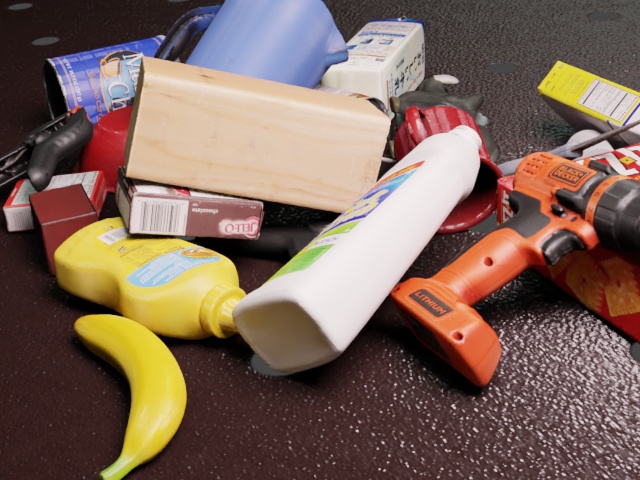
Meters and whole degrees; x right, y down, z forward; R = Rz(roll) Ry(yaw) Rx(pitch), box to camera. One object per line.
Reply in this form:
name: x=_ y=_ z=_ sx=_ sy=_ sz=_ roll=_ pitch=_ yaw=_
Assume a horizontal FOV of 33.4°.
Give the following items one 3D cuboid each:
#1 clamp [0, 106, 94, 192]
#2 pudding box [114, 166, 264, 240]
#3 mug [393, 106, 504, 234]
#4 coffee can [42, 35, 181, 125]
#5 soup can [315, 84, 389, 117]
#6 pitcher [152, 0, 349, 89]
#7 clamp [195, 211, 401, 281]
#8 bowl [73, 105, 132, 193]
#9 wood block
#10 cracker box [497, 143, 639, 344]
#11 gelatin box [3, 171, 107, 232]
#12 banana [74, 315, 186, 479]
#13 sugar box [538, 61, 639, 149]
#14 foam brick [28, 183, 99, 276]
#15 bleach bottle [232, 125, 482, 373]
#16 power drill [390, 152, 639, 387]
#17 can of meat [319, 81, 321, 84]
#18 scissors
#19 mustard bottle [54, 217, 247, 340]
clamp: x=-0.273 y=-0.087 z=1.060 sx=0.120 sy=0.039 sz=0.171 roll=4 pitch=37 yaw=34
pudding box: x=-0.114 y=-0.032 z=0.916 sx=0.113 sy=0.039 sz=0.090 roll=5 pitch=16 yaw=-20
mug: x=0.106 y=-0.073 z=0.955 sx=0.093 sy=0.117 sz=0.081 roll=-28 pitch=42 yaw=17
coffee can: x=-0.237 y=-0.173 z=1.234 sx=0.140 sy=0.103 sz=0.103 roll=-17 pitch=29 yaw=-22
soup can: x=0.014 y=-0.130 z=1.150 sx=0.102 sy=0.068 sz=0.068 roll=20 pitch=35 yaw=39
pitcher: x=-0.094 y=-0.145 z=1.065 sx=0.149 sy=0.145 sz=0.242 roll=-20 pitch=33 yaw=49
clamp: x=-0.006 y=0.001 z=0.930 sx=0.164 sy=0.036 sz=0.210 roll=-17 pitch=26 yaw=-21
bowl: x=-0.189 y=-0.107 z=1.150 sx=0.162 sy=0.055 sz=0.162 roll=-3 pitch=26 yaw=2
wood block: x=-0.057 y=-0.089 z=0.912 sx=0.206 sy=0.090 sz=0.091 roll=9 pitch=16 yaw=-14
cracker box: x=0.267 y=-0.005 z=0.865 sx=0.164 sy=0.072 sz=0.214 roll=-14 pitch=28 yaw=-18
gelatin box: x=-0.259 y=-0.038 z=1.051 sx=0.089 sy=0.030 sz=0.073 roll=-5 pitch=26 yaw=-1
banana: x=-0.134 y=0.097 z=0.758 sx=0.069 sy=0.037 sz=0.198 roll=-10 pitch=27 yaw=-13
sugar box: x=0.303 y=-0.117 z=1.058 sx=0.048 sy=0.093 sz=0.176 roll=-55 pitch=36 yaw=1
foam brick: x=-0.230 y=-0.011 z=0.969 sx=0.051 sy=0.053 sz=0.078 roll=-13 pitch=29 yaw=-18
bleach bottle: x=0.046 y=-0.007 z=0.815 sx=0.250 sy=0.068 sz=0.103 roll=-46 pitch=14 yaw=-35
power drill: x=0.156 y=0.019 z=0.764 sx=0.187 sy=0.057 sz=0.185 roll=-39 pitch=28 yaw=-10
can of meat: x=-0.043 y=-0.181 z=1.275 sx=0.102 sy=0.057 sz=0.084 roll=-11 pitch=30 yaw=-13
scissors: x=0.234 y=-0.078 z=0.972 sx=0.096 sy=0.016 sz=0.202 roll=-2 pitch=-11 yaw=-42
mustard bottle: x=-0.122 y=0.035 z=0.856 sx=0.192 sy=0.058 sz=0.096 roll=20 pitch=31 yaw=40
